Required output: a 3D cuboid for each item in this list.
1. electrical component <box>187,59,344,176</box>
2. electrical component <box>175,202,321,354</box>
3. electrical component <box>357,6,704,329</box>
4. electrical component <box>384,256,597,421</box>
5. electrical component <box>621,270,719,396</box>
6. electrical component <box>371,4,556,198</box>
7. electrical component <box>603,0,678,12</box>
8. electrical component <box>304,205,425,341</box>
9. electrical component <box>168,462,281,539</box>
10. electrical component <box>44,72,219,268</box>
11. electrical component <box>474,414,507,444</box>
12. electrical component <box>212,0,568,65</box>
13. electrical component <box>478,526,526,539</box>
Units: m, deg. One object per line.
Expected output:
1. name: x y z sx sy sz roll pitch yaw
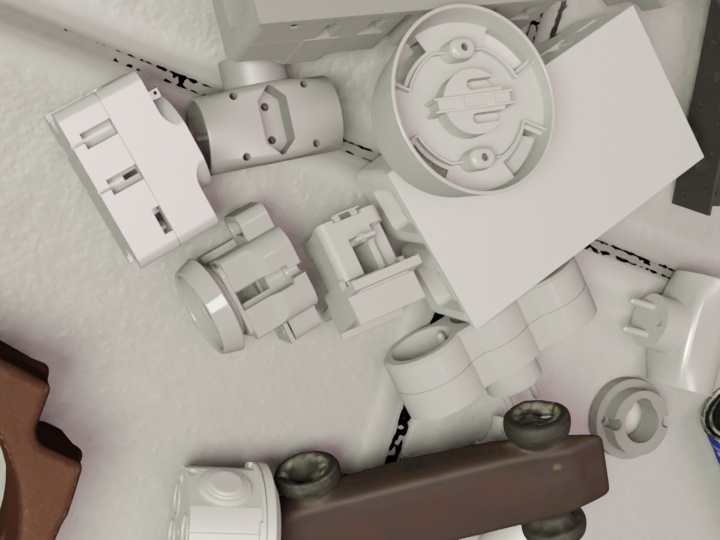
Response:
1. electrical component: -0.056 -0.098 0.594 0.077 0.043 0.079 -14 94 -20
2. electrical component: -0.065 0.010 0.595 0.057 0.058 0.078 -31 106 -19
3. electrical component: 0.103 -0.064 0.653 0.186 0.060 0.105 -35 107 -15
4. electrical component: 0.088 0.054 0.664 0.138 0.052 0.073 -31 106 -16
5. electrical component: 0.209 0.038 0.716 0.079 0.043 0.077 15 90 -23
6. electrical component: 0.054 -0.085 0.564 0.099 0.064 0.099 1 86 -16
7. electrical component: 0.211 -0.234 0.664 0.150 0.089 0.061 -46 110 -12
8. electrical component: 0.000 0.000 0.614 0.042 0.081 0.063 -22 81 -19
9. electrical component: -0.076 0.146 0.593 0.051 0.080 0.080 6 93 -17
10. electrical component: -0.117 -0.055 0.570 0.056 0.050 0.089 -32 107 -16
11. electrical component: 0.082 0.122 0.679 0.035 0.035 0.061 16 87 -23
12. electrical component: 0.009 -0.177 0.582 0.186 0.060 0.105 -11 83 -26
13. electrical component: 0.104 0.170 0.690 0.046 0.040 0.040 -42 109 -8
